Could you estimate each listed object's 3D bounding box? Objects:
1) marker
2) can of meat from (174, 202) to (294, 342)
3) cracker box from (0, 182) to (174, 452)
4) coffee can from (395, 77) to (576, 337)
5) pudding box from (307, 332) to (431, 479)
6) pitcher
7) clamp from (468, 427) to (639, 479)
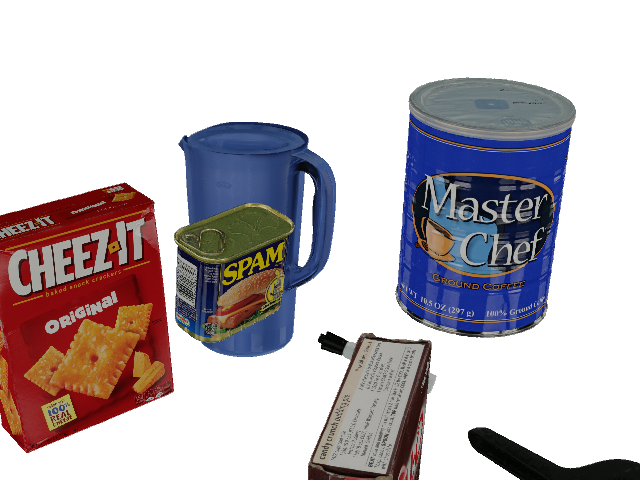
[{"bbox_3d":[0.054,0.118,1.042,0.121,0.020,0.020,21,5,13],"label":"marker"},{"bbox_3d":[-0.073,0.027,0.887,0.058,0.084,0.101,30,37,33],"label":"can of meat"},{"bbox_3d":[-0.230,0.071,1.009,0.163,0.214,0.072,-19,29,-33],"label":"cracker box"},{"bbox_3d":[0.104,-0.023,0.690,0.103,0.140,0.103,2,26,-1],"label":"coffee can"},{"bbox_3d":[0.022,0.106,0.473,0.039,0.090,0.113,8,25,9],"label":"pudding box"},{"bbox_3d":[-0.072,0.000,1.154,0.144,0.243,0.149,-5,21,-16],"label":"pitcher"},{"bbox_3d":[0.203,0.223,0.865,0.210,0.036,0.164,2,37,24],"label":"clamp"}]
